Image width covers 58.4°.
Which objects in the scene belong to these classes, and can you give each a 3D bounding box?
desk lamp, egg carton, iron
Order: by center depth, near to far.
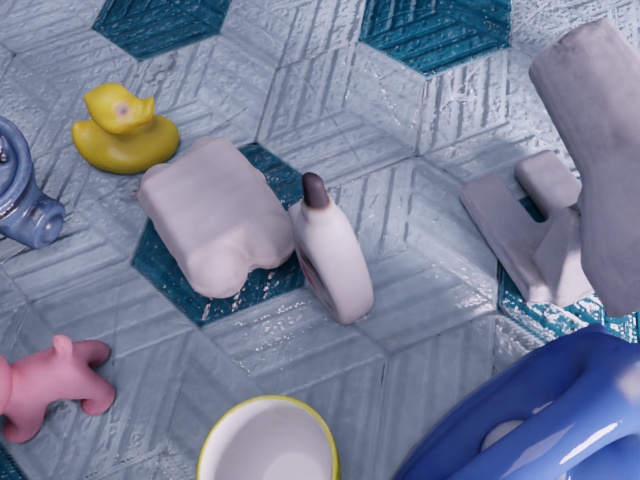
[{"bbox_3d":[0.119,0.142,0.353,0.258,0.142,0.118,-31,62,-10],"label":"iron"},{"bbox_3d":[0.192,-0.029,0.397,0.118,0.214,0.203,-24,61,-6],"label":"desk lamp"},{"bbox_3d":[-0.091,-0.023,0.512,0.107,0.069,0.150,-34,62,-11],"label":"egg carton"}]

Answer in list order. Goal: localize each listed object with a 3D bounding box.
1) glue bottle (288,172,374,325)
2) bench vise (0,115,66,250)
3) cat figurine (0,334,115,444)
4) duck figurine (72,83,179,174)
[{"bbox_3d":[0.004,0.002,0.427,0.037,0.173,0.078,-34,62,-12],"label":"glue bottle"},{"bbox_3d":[-0.353,-0.073,0.486,0.207,0.220,0.121,2,61,9],"label":"bench vise"},{"bbox_3d":[-0.238,0.106,0.431,0.128,0.118,0.067,-23,61,-6],"label":"cat figurine"},{"bbox_3d":[-0.202,-0.118,0.570,0.104,0.086,0.077,-3,61,6],"label":"duck figurine"}]
